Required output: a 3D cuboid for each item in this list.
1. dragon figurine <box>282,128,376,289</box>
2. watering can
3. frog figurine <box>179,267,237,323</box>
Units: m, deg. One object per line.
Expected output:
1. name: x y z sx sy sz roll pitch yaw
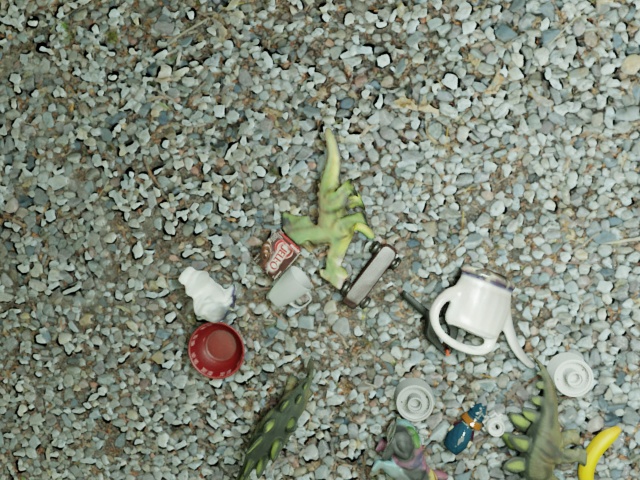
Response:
1. dragon figurine: 0.004 -0.070 1.389 0.241 0.411 0.123 -22 -1 14
2. watering can: 0.449 0.200 1.353 0.346 0.225 0.104 21 -4 -15
3. frog figurine: -0.315 0.150 1.400 0.159 0.120 0.141 22 35 -15
